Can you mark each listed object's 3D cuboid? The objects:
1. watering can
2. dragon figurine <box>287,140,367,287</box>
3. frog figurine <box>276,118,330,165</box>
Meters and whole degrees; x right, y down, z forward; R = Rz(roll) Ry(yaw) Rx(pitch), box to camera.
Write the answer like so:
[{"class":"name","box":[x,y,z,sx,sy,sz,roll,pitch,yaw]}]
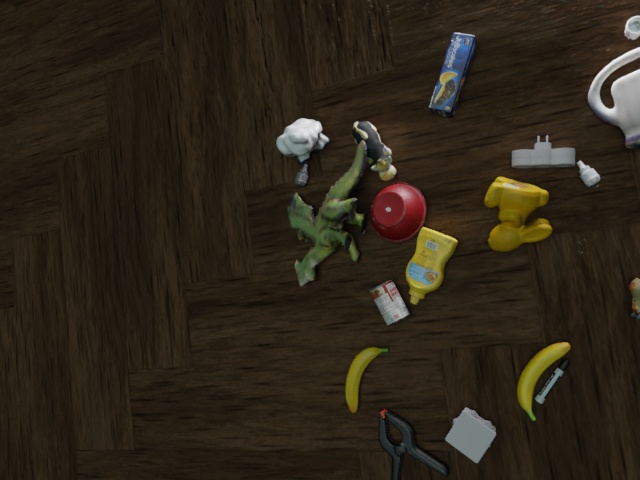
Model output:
[{"class":"watering can","box":[0.753,-0.318,1.080,0.345,0.104,0.225,-14,85,46]},{"class":"dragon figurine","box":[0.004,-0.070,1.391,0.243,0.122,0.409,11,96,31]},{"class":"frog figurine","box":[-0.059,-0.278,1.402,0.136,0.159,0.124,-16,81,21]}]
